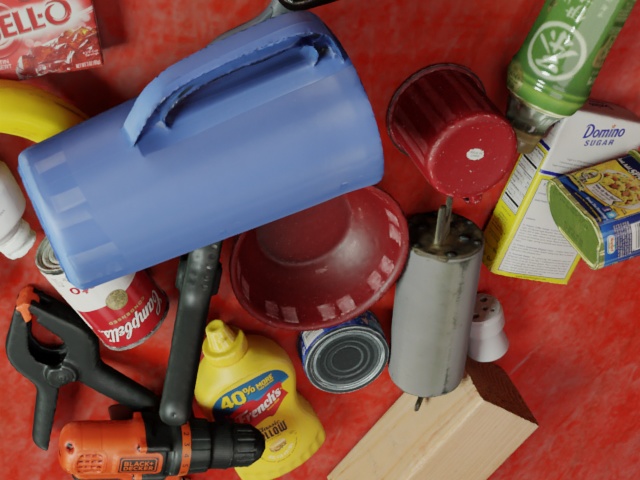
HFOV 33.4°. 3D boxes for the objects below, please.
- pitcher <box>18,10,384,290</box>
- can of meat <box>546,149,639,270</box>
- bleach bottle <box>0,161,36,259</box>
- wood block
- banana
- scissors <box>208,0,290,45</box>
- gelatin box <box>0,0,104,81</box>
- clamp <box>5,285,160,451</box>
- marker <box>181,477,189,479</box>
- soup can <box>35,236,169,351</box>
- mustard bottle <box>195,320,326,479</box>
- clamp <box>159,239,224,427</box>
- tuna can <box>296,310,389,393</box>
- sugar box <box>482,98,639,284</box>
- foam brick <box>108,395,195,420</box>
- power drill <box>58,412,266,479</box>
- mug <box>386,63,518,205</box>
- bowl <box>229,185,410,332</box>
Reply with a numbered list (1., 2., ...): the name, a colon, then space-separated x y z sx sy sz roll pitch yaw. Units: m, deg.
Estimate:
1. pitcher: -0.086 -0.064 0.761 0.242 0.145 0.149 -24 108 -12
2. can of meat: 0.254 -0.026 0.919 0.084 0.102 0.057 -17 126 -7
3. bleach bottle: -0.311 -0.059 0.771 0.103 0.068 0.250 -36 131 11
4. wood block: 0.114 0.220 1.109 0.090 0.090 0.206 27 112 -33
5. banana: -0.202 -0.074 0.797 0.070 0.037 0.197 -41 143 19
6. scissors: -0.044 -0.179 0.810 0.096 0.016 0.202 -4 125 -18
7. gelatin box: -0.205 -0.154 0.760 0.089 0.030 0.073 -12 128 -12
8. clamp: -0.232 0.118 0.940 0.120 0.039 0.171 -28 120 4
9. marker: -0.173 0.228 1.055 0.121 0.020 0.020 33 108 -35
10. soup can: -0.179 0.034 0.882 0.068 0.068 0.102 -30 128 2
11. mustard bottle: -0.066 0.145 1.009 0.096 0.058 0.191 -27 129 -6
12. clamp: -0.102 0.032 0.892 0.036 0.164 0.210 10 98 -8
13. tuna can: 0.023 0.106 1.026 0.086 0.034 0.086 -7 125 -11
14. sugar box: 0.221 -0.045 0.986 0.093 0.048 0.176 8 117 -25
15. foam brick: -0.155 0.183 1.008 0.078 0.053 0.051 -12 128 -11
16. power drill: -0.153 0.238 0.978 0.184 0.057 0.188 4 120 -18
17. mug: 0.115 -0.079 0.898 0.093 0.081 0.117 -20 128 -6
18. bowl: -0.006 0.001 0.929 0.162 0.055 0.162 -10 127 -13
